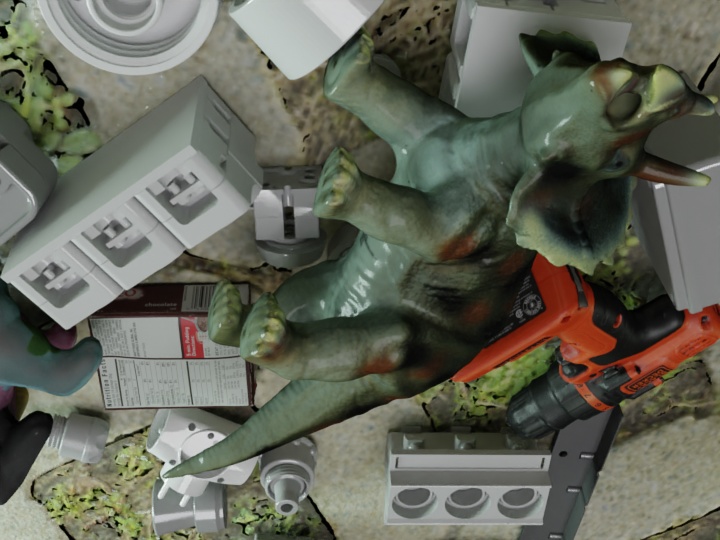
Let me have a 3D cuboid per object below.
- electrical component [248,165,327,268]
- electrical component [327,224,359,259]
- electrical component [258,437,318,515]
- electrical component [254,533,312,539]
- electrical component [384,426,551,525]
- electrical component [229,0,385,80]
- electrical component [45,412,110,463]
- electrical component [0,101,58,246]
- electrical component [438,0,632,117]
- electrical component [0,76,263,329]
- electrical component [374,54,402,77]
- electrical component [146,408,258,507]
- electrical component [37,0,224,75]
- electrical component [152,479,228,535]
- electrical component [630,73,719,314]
[{"bbox_3d":[-0.046,-0.035,0.704,0.066,0.048,0.055,-2,119,-2],"label":"electrical component"},{"bbox_3d":[0.000,0.000,0.725,0.045,0.055,0.045,-2,126,-2],"label":"electrical component"},{"bbox_3d":[-0.056,0.161,0.835,0.048,0.062,0.048,-2,126,-2],"label":"electrical component"},{"bbox_3d":[-0.068,0.249,0.905,0.047,0.055,0.055,9,125,-5],"label":"electrical component"},{"bbox_3d":[0.081,0.161,0.842,0.121,0.063,0.078,1,126,-4],"label":"electrical component"},{"bbox_3d":[-0.025,-0.163,0.576,0.060,0.108,0.108,40,115,-21],"label":"electrical component"},{"bbox_3d":[-0.223,0.124,0.816,0.061,0.035,0.035,16,123,-11],"label":"electrical component"},{"bbox_3d":[-0.235,-0.069,0.654,0.054,0.059,0.095,-36,112,18],"label":"electrical component"},{"bbox_3d":[0.095,-0.098,0.656,0.089,0.061,0.150,5,126,-7],"label":"electrical component"},{"bbox_3d":[-0.138,-0.038,0.668,0.150,0.089,0.061,-31,122,18],"label":"electrical component"},{"bbox_3d":[0.009,-0.104,0.646,0.035,0.061,0.035,-2,126,-2],"label":"electrical component"},{"bbox_3d":[-0.127,0.146,0.824,0.077,0.044,0.079,25,102,-20],"label":"electrical component"},{"bbox_3d":[-0.127,-0.160,0.597,0.108,0.060,0.108,-2,126,-2],"label":"electrical component"},{"bbox_3d":[-0.136,0.188,0.861,0.055,0.045,0.045,-3,126,-2],"label":"electrical component"},{"bbox_3d":[0.202,-0.049,0.669,0.056,0.108,0.108,-18,125,7],"label":"electrical component"}]
